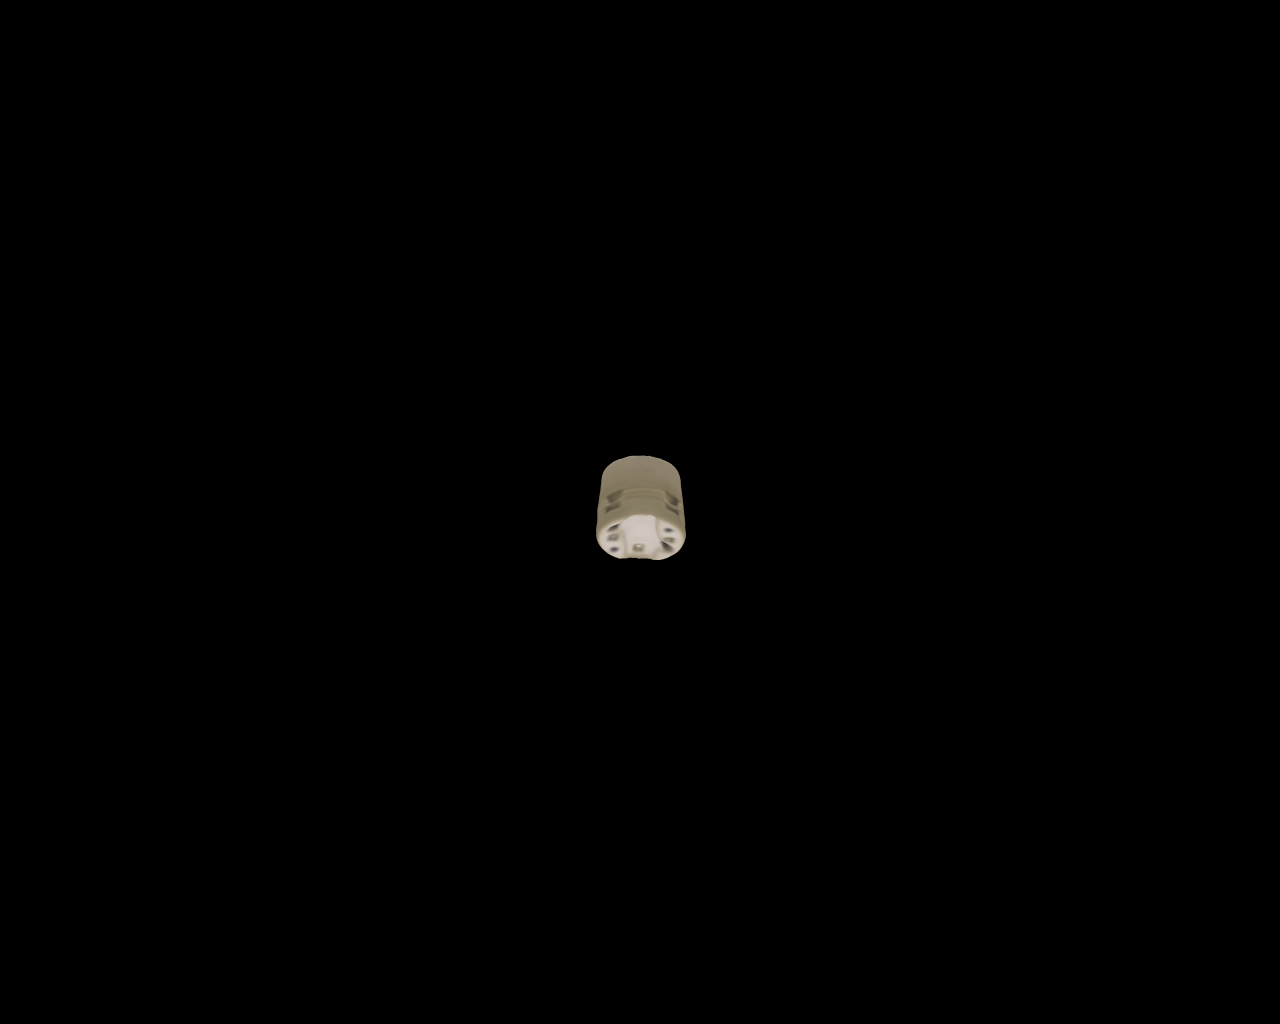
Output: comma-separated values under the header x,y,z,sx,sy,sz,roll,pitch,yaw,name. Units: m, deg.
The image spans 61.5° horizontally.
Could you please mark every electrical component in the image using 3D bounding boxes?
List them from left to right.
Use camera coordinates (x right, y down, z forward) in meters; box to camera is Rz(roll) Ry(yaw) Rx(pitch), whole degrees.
x,y,z,sx,sy,sz,roll,pitch,yaw,name
0.001,-0.003,0.650,0.055,0.047,0.055,0,-32,0,electrical component
